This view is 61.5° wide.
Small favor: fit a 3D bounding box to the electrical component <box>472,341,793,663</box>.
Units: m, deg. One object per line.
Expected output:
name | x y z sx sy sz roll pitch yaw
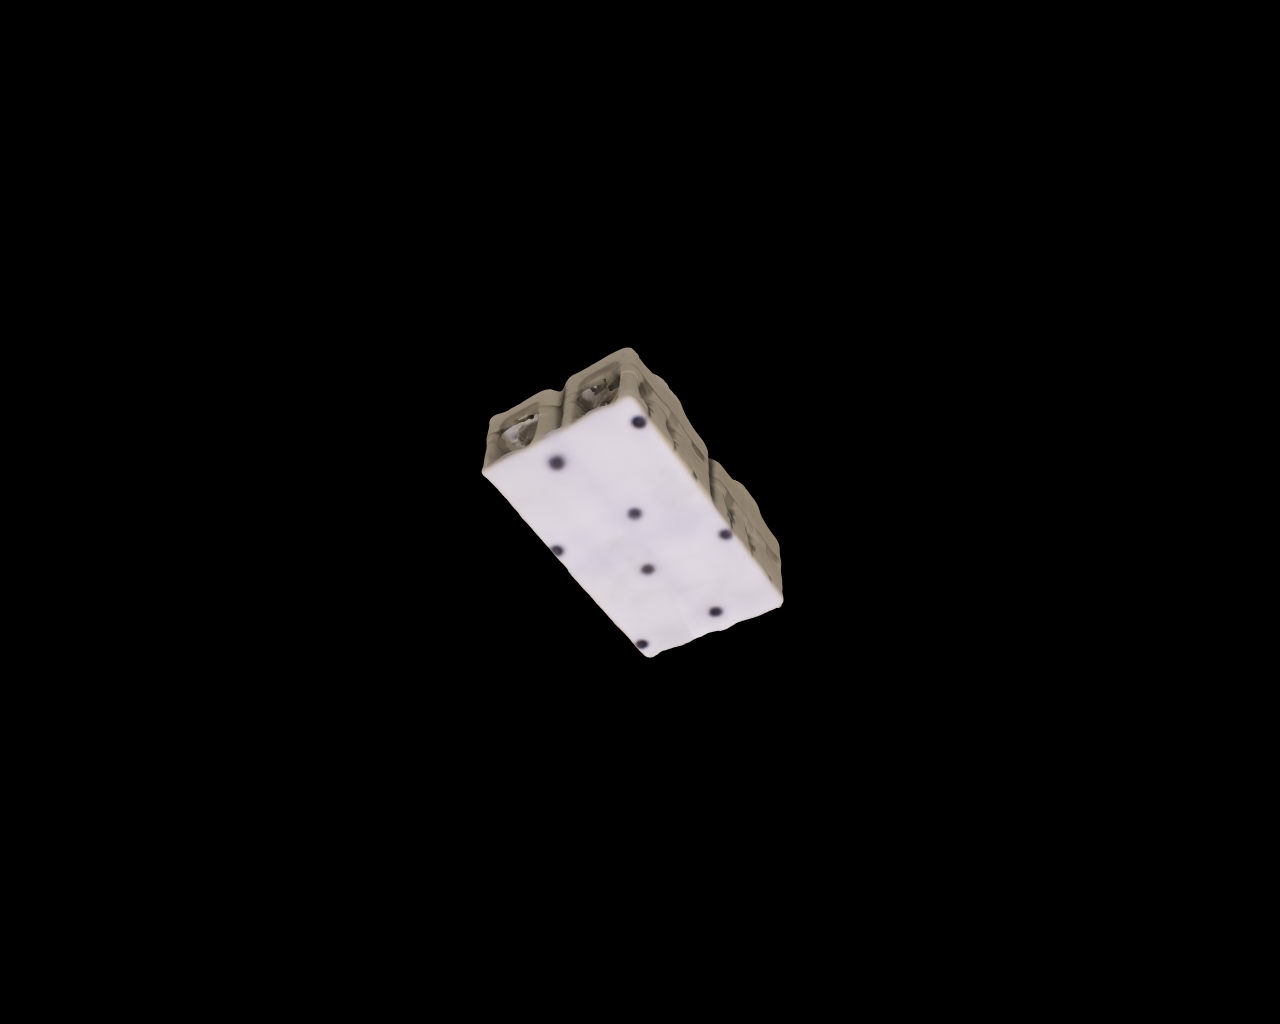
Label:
electrical component | 0.001 -0.003 0.650 0.105 0.060 0.186 -25 -54 20
